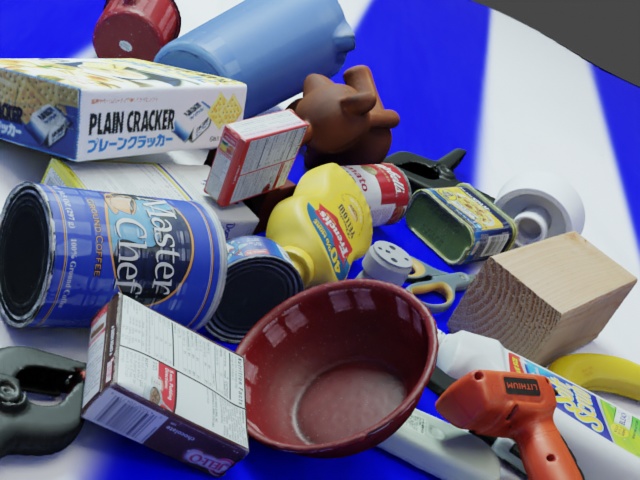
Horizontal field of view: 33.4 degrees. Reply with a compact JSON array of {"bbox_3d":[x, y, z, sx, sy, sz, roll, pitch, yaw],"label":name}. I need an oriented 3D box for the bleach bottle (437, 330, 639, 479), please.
[{"bbox_3d":[0.191,0.151,0.913,0.251,0.068,0.102,30,25,10],"label":"bleach bottle"}]

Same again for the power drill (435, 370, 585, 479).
[{"bbox_3d":[0.156,0.187,0.781,0.184,0.057,0.188,12,43,-43],"label":"power drill"}]

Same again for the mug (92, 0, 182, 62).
[{"bbox_3d":[-0.208,-0.247,1.203,0.093,0.117,0.081,8,33,-1],"label":"mug"}]

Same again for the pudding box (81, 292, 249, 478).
[{"bbox_3d":[-0.101,0.097,0.716,0.113,0.039,0.090,34,28,-29],"label":"pudding box"}]

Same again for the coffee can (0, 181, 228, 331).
[{"bbox_3d":[-0.153,0.015,0.781,0.140,0.103,0.103,6,33,-38],"label":"coffee can"}]

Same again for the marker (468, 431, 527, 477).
[{"bbox_3d":[0.171,0.185,0.878,0.121,0.020,0.020,35,27,14],"label":"marker"}]

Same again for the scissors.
[{"bbox_3d":[0.129,0.034,1.121,0.096,0.016,0.201,38,27,19],"label":"scissors"}]

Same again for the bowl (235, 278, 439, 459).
[{"bbox_3d":[0.014,0.104,0.780,0.162,0.055,0.162,-14,40,12],"label":"bowl"}]

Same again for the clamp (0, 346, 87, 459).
[{"bbox_3d":[-0.195,0.110,0.642,0.171,0.039,0.120,0,51,-48],"label":"clamp"}]

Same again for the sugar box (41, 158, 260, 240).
[{"bbox_3d":[-0.147,-0.028,0.935,0.175,0.048,0.093,2,35,-48],"label":"sugar box"}]

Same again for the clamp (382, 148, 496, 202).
[{"bbox_3d":[0.154,-0.066,1.305,0.209,0.036,0.165,0,36,-43],"label":"clamp"}]

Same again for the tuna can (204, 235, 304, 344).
[{"bbox_3d":[-0.058,0.039,0.849,0.086,0.086,0.034,11,28,-30],"label":"tuna can"}]

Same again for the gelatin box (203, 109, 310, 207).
[{"bbox_3d":[-0.057,-0.075,0.960,0.030,0.073,0.089,40,37,23],"label":"gelatin box"}]

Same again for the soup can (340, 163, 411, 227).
[{"bbox_3d":[0.039,-0.045,1.120,0.102,0.069,0.069,-7,42,-48],"label":"soup can"}]

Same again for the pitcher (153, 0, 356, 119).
[{"bbox_3d":[-0.087,-0.205,1.204,0.145,0.149,0.242,51,41,0],"label":"pitcher"}]

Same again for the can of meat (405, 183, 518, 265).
[{"bbox_3d":[0.156,-0.018,1.196,0.083,0.057,0.102,-7,41,-46],"label":"can of meat"}]

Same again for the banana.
[{"bbox_3d":[0.276,0.141,1.047,0.197,0.037,0.070,2,52,-41],"label":"banana"}]

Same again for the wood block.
[{"bbox_3d":[0.228,0.063,1.079,0.091,0.090,0.205,40,28,24],"label":"wood block"}]

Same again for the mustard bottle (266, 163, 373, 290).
[{"bbox_3d":[-0.006,0.001,0.976,0.096,0.058,0.191,67,24,-14],"label":"mustard bottle"}]

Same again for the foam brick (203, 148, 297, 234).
[{"bbox_3d":[-0.074,-0.049,1.036,0.078,0.053,0.051,36,27,19],"label":"foam brick"}]
